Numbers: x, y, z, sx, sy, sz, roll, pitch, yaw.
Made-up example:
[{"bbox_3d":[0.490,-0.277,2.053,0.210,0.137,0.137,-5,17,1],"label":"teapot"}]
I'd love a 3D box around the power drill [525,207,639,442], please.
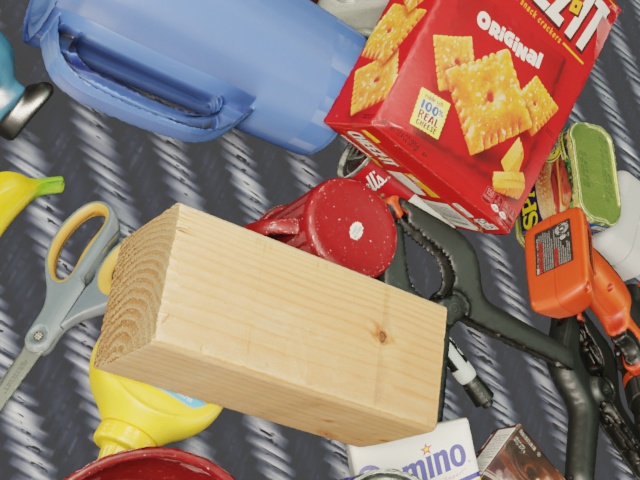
[{"bbox_3d":[0.246,0.076,0.899,0.187,0.057,0.184,43,33,-31],"label":"power drill"}]

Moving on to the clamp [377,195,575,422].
[{"bbox_3d":[0.110,0.056,0.855,0.164,0.036,0.210,-23,92,-23],"label":"clamp"}]

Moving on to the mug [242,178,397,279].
[{"bbox_3d":[-0.005,0.001,0.806,0.117,0.082,0.093,11,66,-29],"label":"mug"}]

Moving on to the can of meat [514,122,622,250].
[{"bbox_3d":[0.222,-0.046,0.965,0.057,0.084,0.102,9,67,-29],"label":"can of meat"}]

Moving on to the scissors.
[{"bbox_3d":[-0.162,0.062,0.698,0.096,0.016,0.201,7,59,14],"label":"scissors"}]

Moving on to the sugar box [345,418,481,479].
[{"bbox_3d":[0.079,0.225,0.775,0.093,0.048,0.176,-10,77,-5],"label":"sugar box"}]

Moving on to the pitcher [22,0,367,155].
[{"bbox_3d":[-0.087,-0.147,0.787,0.242,0.145,0.149,24,97,-26],"label":"pitcher"}]

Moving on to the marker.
[{"bbox_3d":[0.104,0.090,0.879,0.020,0.020,0.121,-40,95,-36],"label":"marker"}]

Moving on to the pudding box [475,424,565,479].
[{"bbox_3d":[0.160,0.219,0.851,0.113,0.039,0.089,50,55,-5],"label":"pudding box"}]

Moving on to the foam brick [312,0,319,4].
[{"bbox_3d":[-0.039,-0.213,0.870,0.078,0.053,0.051,18,58,6],"label":"foam brick"}]

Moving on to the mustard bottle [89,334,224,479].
[{"bbox_3d":[-0.102,0.079,0.729,0.096,0.058,0.191,31,58,-9],"label":"mustard bottle"}]

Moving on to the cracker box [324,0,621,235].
[{"bbox_3d":[0.122,-0.134,0.810,0.164,0.072,0.213,35,78,-33],"label":"cracker box"}]

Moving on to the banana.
[{"bbox_3d":[-0.221,0.029,0.683,0.069,0.037,0.197,18,63,-13],"label":"banana"}]

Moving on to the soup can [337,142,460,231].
[{"bbox_3d":[0.074,-0.052,0.885,0.102,0.069,0.068,34,57,-18],"label":"soup can"}]

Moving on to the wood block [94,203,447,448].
[{"bbox_3d":[-0.027,0.062,0.690,0.205,0.090,0.091,22,62,-28],"label":"wood block"}]

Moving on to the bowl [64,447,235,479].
[{"bbox_3d":[-0.118,0.199,0.655,0.161,0.055,0.162,-3,98,-25],"label":"bowl"}]

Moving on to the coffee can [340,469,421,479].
[{"bbox_3d":[0.009,0.210,0.697,0.102,0.141,0.103,12,66,-28],"label":"coffee can"}]

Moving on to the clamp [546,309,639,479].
[{"bbox_3d":[0.245,0.142,0.937,0.120,0.039,0.171,18,60,-42],"label":"clamp"}]
